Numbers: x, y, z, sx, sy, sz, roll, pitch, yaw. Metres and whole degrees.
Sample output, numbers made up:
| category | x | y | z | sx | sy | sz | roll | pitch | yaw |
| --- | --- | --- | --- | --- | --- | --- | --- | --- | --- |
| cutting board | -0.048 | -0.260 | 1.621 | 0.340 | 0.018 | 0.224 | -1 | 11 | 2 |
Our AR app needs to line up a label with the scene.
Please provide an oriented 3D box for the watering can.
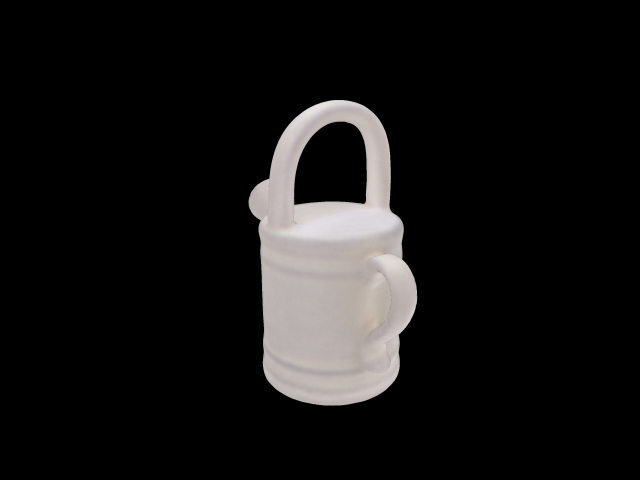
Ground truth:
| category | x | y | z | sx | sy | sz | roll | pitch | yaw |
| --- | --- | --- | --- | --- | --- | --- | --- | --- | --- |
| watering can | 0.002 | 0.002 | 0.399 | 0.172 | 0.194 | 0.101 | 12 | 22 | 34 |
